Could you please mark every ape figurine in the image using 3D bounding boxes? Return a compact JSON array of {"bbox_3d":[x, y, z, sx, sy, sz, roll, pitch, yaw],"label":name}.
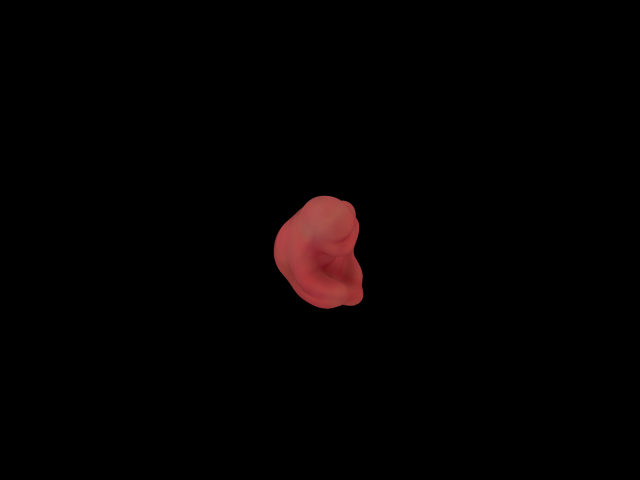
[{"bbox_3d":[0.004,0.001,0.400,0.076,0.092,0.078,26,69,11],"label":"ape figurine"}]
